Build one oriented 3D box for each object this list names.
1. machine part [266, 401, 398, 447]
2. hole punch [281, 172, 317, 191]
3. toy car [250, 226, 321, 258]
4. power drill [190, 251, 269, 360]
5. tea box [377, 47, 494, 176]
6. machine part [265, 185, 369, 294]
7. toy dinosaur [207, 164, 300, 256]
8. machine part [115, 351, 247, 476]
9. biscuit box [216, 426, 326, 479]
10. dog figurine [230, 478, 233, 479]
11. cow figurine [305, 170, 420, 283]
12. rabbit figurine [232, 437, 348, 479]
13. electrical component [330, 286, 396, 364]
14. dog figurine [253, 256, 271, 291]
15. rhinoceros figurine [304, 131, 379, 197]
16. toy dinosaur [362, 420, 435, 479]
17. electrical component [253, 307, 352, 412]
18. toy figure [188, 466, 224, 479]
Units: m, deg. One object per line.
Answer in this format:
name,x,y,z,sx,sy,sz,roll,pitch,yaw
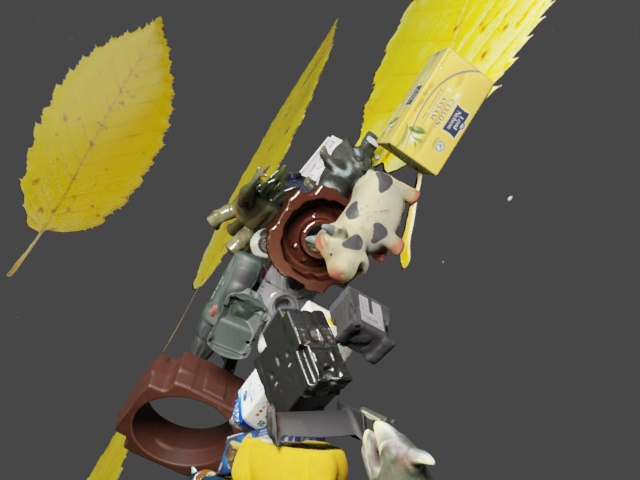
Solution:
machine part,0.007,0.199,0.589,0.084,0.139,0.039,180,95,-67
hole punch,-0.051,-0.091,1.252,0.142,0.116,0.092,-18,51,64
toy car,-0.029,-0.001,0.981,0.202,0.056,0.073,-1,27,17
power drill,-0.159,0.138,0.932,0.232,0.086,0.207,-64,12,-1
tea box,0.177,-0.196,0.834,0.169,0.098,0.068,-60,16,1
machine part,-0.002,-0.003,0.884,0.179,0.179,0.056,-59,15,0
toy dinosaur,-0.124,-0.064,1.082,0.198,0.105,0.471,-40,-1,-1
machine part,-0.228,0.300,0.929,0.201,0.201,0.087,-51,18,24
biscuit box,-0.073,0.300,0.745,0.202,0.063,0.059,-38,28,48
dog figurine,-0.082,0.376,0.618,0.173,0.121,0.190,12,48,37
cow figurine,0.063,-0.023,0.808,0.085,0.127,0.195,-34,27,59
rabbit figurine,-0.017,0.304,0.561,0.162,0.122,0.173,-9,65,55
electrical component,0.054,0.101,0.718,0.047,0.075,0.119,-51,17,26
dog figurine,-0.103,0.059,1.150,0.191,0.108,0.219,-60,15,-1
rhinoceros figurine,0.048,-0.136,1.050,0.190,0.112,0.073,-56,-20,-16
toy dinosaur,0.036,0.334,0.335,0.192,0.131,0.405,-24,44,61
electrical component,-0.030,0.153,0.679,0.114,0.058,0.134,-57,43,31
toy figure,-0.185,0.409,0.874,0.064,0.058,0.154,-60,13,-23
